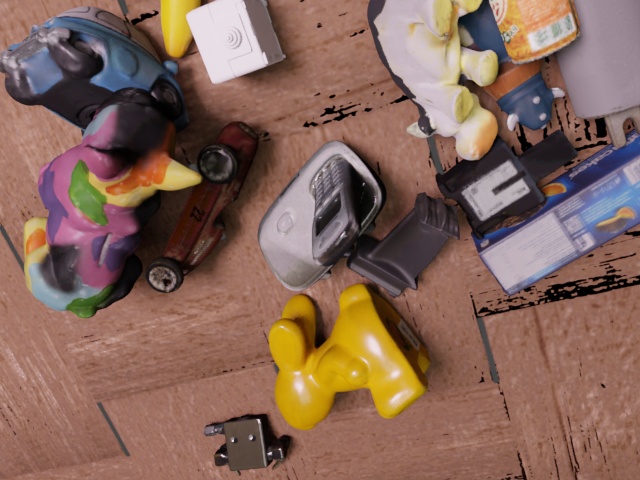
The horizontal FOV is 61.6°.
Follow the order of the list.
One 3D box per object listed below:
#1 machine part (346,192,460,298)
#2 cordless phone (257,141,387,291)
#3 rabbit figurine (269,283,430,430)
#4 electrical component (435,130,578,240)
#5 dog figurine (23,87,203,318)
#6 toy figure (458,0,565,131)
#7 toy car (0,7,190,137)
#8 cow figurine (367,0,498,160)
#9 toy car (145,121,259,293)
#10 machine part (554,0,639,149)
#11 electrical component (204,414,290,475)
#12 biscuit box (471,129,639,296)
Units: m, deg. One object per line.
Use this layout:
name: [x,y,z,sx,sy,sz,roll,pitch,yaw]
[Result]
machine part: [0.084,0.008,0.546,0.084,0.039,0.139,38,137,-3]
cordless phone: [-0.002,-0.001,0.493,0.088,0.184,0.146,37,111,-13]
rabbit figurine: [0.012,0.137,0.582,0.173,0.122,0.162,-41,97,20]
electrical component: [0.179,-0.063,0.518,0.119,0.048,0.074,-39,102,19]
dog figurine: [-0.185,-0.025,0.470,0.108,0.219,0.191,12,79,-33]
toy figure: [0.164,-0.168,0.474,0.064,0.058,0.154,-20,113,26]
toy car: [-0.203,-0.156,0.497,0.109,0.161,0.103,-18,65,25]
cow figurine: [0.095,-0.140,0.457,0.068,0.098,0.167,-47,134,-20]
toy car: [-0.117,-0.028,0.548,0.053,0.089,0.202,27,113,-8]
machine part: [0.227,-0.192,0.445,0.079,0.079,0.243,-23,106,15]
electrical component: [-0.091,0.263,0.688,0.102,0.045,0.078,-17,80,11]
biscuit box: [0.249,-0.030,0.515,0.203,0.063,0.059,-34,103,18]
